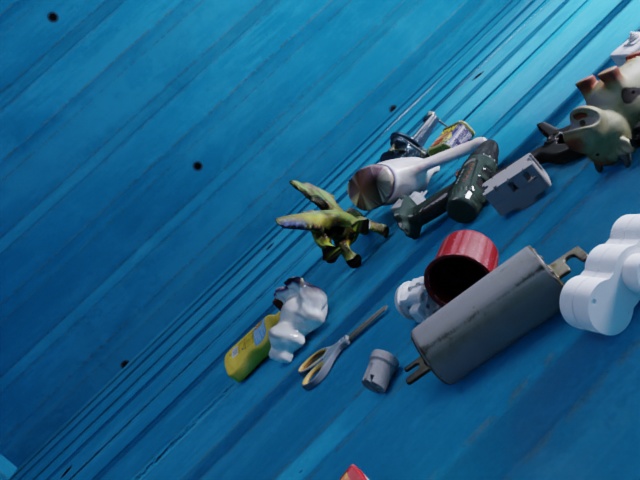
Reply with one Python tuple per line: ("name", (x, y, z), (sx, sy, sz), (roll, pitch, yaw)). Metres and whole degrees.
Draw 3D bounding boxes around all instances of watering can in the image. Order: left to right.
("watering can", (0.208, -0.156, 1.221), (0.226, 0.105, 0.343), (-16, -9, -38))

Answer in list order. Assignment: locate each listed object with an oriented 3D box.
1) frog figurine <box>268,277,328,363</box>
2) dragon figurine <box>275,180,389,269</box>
("frog figurine", (-0.045, 0.172, 1.058), (0.136, 0.122, 0.162), (-23, 57, 40))
("dragon figurine", (0.004, -0.060, 1.186), (0.121, 0.407, 0.247), (-57, 48, 13))
